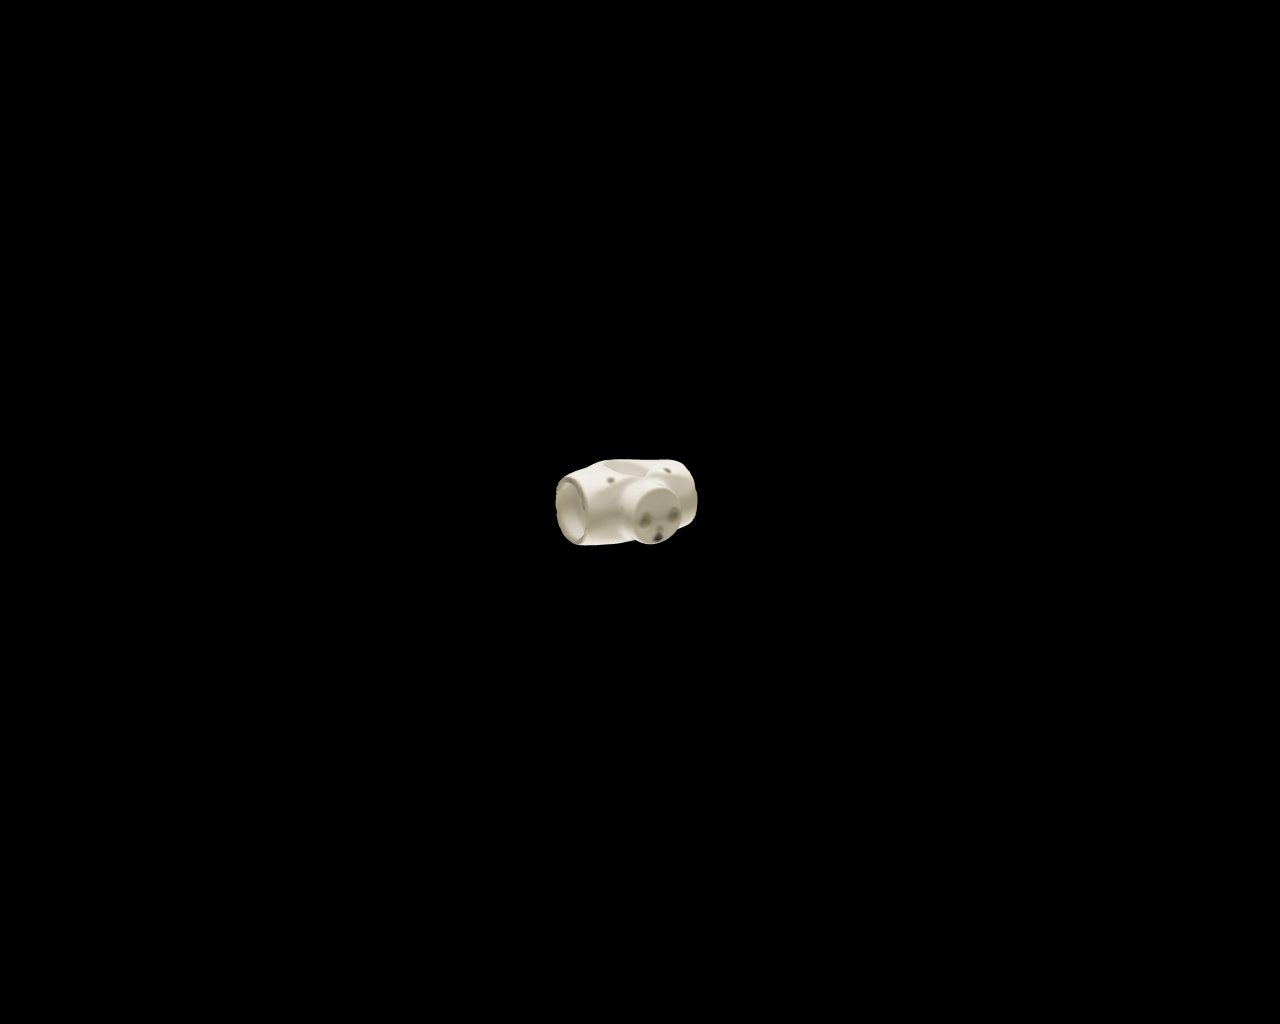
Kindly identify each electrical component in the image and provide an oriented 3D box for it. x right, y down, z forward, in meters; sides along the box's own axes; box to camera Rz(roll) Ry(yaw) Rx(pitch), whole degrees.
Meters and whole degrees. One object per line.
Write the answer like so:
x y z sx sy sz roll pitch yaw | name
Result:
0.001 -0.003 0.650 0.077 0.043 0.079 -9 19 -29 | electrical component
